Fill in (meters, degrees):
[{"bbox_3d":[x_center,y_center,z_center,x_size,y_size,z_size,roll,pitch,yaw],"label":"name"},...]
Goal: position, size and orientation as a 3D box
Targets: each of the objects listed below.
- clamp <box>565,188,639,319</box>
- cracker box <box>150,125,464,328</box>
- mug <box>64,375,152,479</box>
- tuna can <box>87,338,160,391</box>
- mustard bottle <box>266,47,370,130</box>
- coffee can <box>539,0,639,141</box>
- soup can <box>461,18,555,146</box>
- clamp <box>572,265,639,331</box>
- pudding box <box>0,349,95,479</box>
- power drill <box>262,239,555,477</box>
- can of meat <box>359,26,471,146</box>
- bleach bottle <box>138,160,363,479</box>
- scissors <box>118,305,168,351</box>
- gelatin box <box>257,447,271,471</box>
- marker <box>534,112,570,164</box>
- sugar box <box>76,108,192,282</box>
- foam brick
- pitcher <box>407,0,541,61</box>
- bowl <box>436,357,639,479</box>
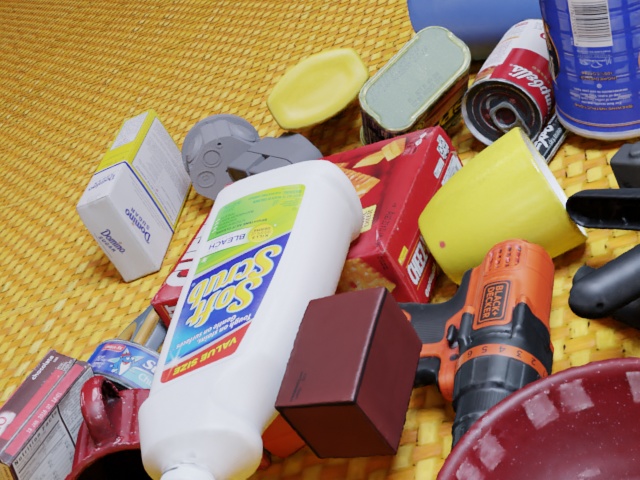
[{"bbox_3d":[0.212,-0.005,0.587,0.172,0.039,0.120,-13,33,29],"label":"clamp"},{"bbox_3d":[-0.005,0.001,0.825,0.214,0.072,0.164,-13,31,32],"label":"cracker box"},{"bbox_3d":[-0.119,0.136,0.664,0.093,0.117,0.081,-25,22,2],"label":"mug"},{"bbox_3d":[-0.130,0.111,0.745,0.086,0.086,0.033,-6,36,38],"label":"tuna can"},{"bbox_3d":[0.003,-0.147,1.044,0.096,0.058,0.191,-33,4,7],"label":"mustard bottle"},{"bbox_3d":[0.216,-0.159,0.785,0.103,0.140,0.103,-13,37,10],"label":"coffee can"},{"bbox_3d":[0.166,-0.130,0.883,0.069,0.068,0.102,-6,35,39],"label":"soup can"},{"bbox_3d":[0.232,0.042,0.561,0.165,0.036,0.210,-24,24,11],"label":"clamp"},{"bbox_3d":[-0.180,0.143,0.709,0.039,0.113,0.090,15,45,23],"label":"pudding box"},{"bbox_3d":[0.049,0.085,0.649,0.188,0.057,0.184,-12,35,28],"label":"power drill"},{"bbox_3d":[0.078,-0.118,0.879,0.102,0.057,0.084,-45,-15,-7],"label":"can of meat"},{"bbox_3d":[-0.042,0.056,0.631,0.103,0.068,0.250,-13,36,22],"label":"bleach bottle"},{"bbox_3d":[-0.133,0.048,0.899,0.096,0.016,0.201,-35,22,34],"label":"scissors"},{"bbox_3d":[-0.060,0.101,0.706,0.030,0.073,0.089,-24,27,11],"label":"gelatin box"},{"bbox_3d":[0.175,-0.072,0.829,0.020,0.020,0.121,-1,39,43],"label":"marker"},{"bbox_3d":[-0.178,-0.047,1.053,0.048,0.093,0.176,-19,28,22],"label":"sugar box"},{"bbox_3d":[0.017,0.074,0.592,0.053,0.051,0.078,-10,43,32],"label":"foam brick"},{"bbox_3d":[0.209,-0.237,0.952,0.243,0.149,0.144,8,30,46],"label":"pitcher"},{"bbox_3d":[0.133,0.128,0.490,0.162,0.055,0.162,-23,28,13],"label":"bowl"}]
